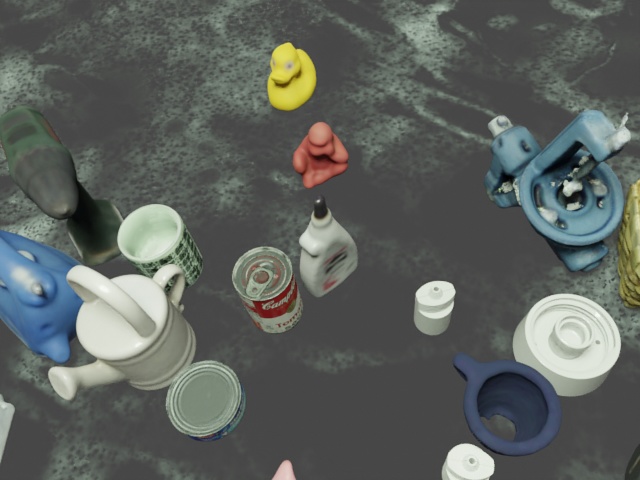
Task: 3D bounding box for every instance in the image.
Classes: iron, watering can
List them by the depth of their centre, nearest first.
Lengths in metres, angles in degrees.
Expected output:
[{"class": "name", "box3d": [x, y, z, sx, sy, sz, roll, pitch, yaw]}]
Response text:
[{"class": "watering can", "box3d": [-0.213, 0.095, 0.623, 0.100, 0.194, 0.173, 7, 60, 11]}, {"class": "iron", "box3d": [-0.381, 0.034, 0.711, 0.257, 0.142, 0.119, 31, 67, 22]}]

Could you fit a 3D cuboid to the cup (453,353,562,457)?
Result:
[{"class": "cup", "box3d": [0.179, 0.173, 0.589, 0.092, 0.095, 0.117, -39, 62, -16]}]

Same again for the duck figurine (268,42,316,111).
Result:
[{"class": "duck figurine", "box3d": [-0.048, -0.265, 0.887, 0.077, 0.086, 0.104, 14, 62, 15]}]

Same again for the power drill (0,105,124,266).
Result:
[{"class": "power drill", "box3d": [-0.318, -0.059, 0.721, 0.076, 0.209, 0.229, -35, 61, -14]}]

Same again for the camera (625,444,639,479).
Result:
[{"class": "camera", "box3d": [0.371, 0.227, 0.531, 0.136, 0.101, 0.143, 26, 65, 20]}]

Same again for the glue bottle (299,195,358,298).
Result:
[{"class": "glue bottle", "box3d": [0.006, 0.002, 0.667, 0.078, 0.173, 0.037, -42, 63, -17]}]

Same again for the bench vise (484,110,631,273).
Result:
[{"class": "bench vise", "box3d": [0.262, -0.081, 0.660, 0.207, 0.220, 0.122, 38, 70, 25]}]

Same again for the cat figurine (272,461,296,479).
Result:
[{"class": "cat figurine", "box3d": [-0.040, 0.281, 0.535, 0.067, 0.118, 0.128, 22, 64, 19]}]

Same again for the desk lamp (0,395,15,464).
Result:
[{"class": "desk lamp", "box3d": [-0.418, 0.165, 0.593, 0.118, 0.214, 0.203, -5, 58, 4]}]

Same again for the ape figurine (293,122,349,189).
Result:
[{"class": "ape figurine", "box3d": [0.001, -0.125, 0.792, 0.077, 0.092, 0.076, 12, 61, 14]}]
